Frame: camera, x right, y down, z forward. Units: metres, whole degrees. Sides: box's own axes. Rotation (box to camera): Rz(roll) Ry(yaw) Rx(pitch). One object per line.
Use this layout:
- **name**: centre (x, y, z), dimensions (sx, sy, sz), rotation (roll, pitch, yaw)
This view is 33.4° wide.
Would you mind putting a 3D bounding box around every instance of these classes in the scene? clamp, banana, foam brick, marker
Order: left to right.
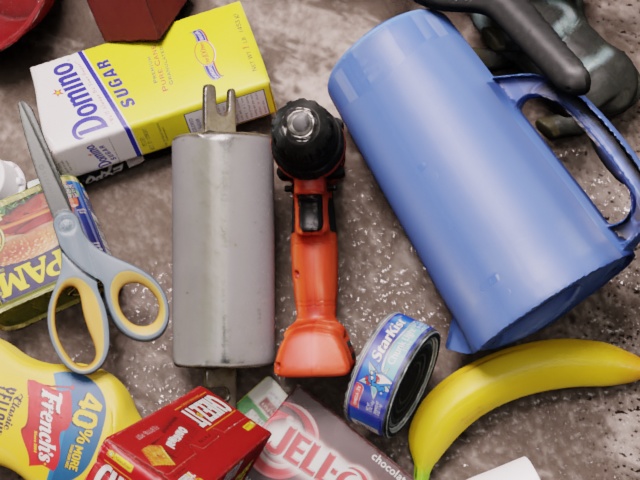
- **marker**: centre (-0.172, -0.059, 0.846), dimensions (0.121, 0.020, 0.020), rotation (-22, 77, -3)
- **foam brick**: centre (-0.140, -0.198, 0.839), dimensions (0.053, 0.051, 0.078), rotation (4, 44, 21)
- **clamp**: centre (0.136, -0.198, 0.780), dimensions (0.210, 0.036, 0.164), rotation (29, 59, 20)
- **banana**: centre (0.141, 0.113, 0.788), dimensions (0.198, 0.037, 0.069), rotation (-27, 104, -2)

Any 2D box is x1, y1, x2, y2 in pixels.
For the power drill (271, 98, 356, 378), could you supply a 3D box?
- **power drill**: centre (-0.005, 0.001, 0.752), dimensions (0.057, 0.184, 0.187), rotation (0, 86, 5)

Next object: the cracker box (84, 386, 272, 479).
- **cracker box**: centre (-0.131, 0.209, 0.678), dimensions (0.072, 0.164, 0.214), rotation (32, 99, 9)

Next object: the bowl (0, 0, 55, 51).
- **bowl**: centre (-0.259, -0.224, 0.852), dimensions (0.162, 0.055, 0.162), rotation (1, 93, 25)

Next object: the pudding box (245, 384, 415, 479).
- **pudding box**: centre (-0.001, 0.172, 0.761), dimensions (0.113, 0.039, 0.090), rotation (38, 81, 8)

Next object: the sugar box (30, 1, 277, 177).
- **sugar box**: centre (-0.131, -0.118, 0.835), dimensions (0.176, 0.048, 0.093), rotation (-18, 58, -5)

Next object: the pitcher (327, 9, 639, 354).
- **pitcher**: centre (0.116, -0.052, 0.777), dimensions (0.149, 0.145, 0.243), rotation (-25, 74, -19)

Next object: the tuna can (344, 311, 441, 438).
- **tuna can**: centre (0.052, 0.095, 0.752), dimensions (0.034, 0.086, 0.086), rotation (24, 78, 21)

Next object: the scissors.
- **scissors**: centre (-0.162, -0.005, 0.771), dimensions (0.096, 0.016, 0.202), rotation (-5, 86, -8)

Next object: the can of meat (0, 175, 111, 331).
- **can of meat**: centre (-0.213, 0.009, 0.814), dimensions (0.102, 0.057, 0.084), rotation (-24, 75, -4)

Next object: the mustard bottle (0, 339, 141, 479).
- **mustard bottle**: centre (-0.194, 0.135, 0.782), dimensions (0.191, 0.058, 0.096), rotation (16, 79, 5)
